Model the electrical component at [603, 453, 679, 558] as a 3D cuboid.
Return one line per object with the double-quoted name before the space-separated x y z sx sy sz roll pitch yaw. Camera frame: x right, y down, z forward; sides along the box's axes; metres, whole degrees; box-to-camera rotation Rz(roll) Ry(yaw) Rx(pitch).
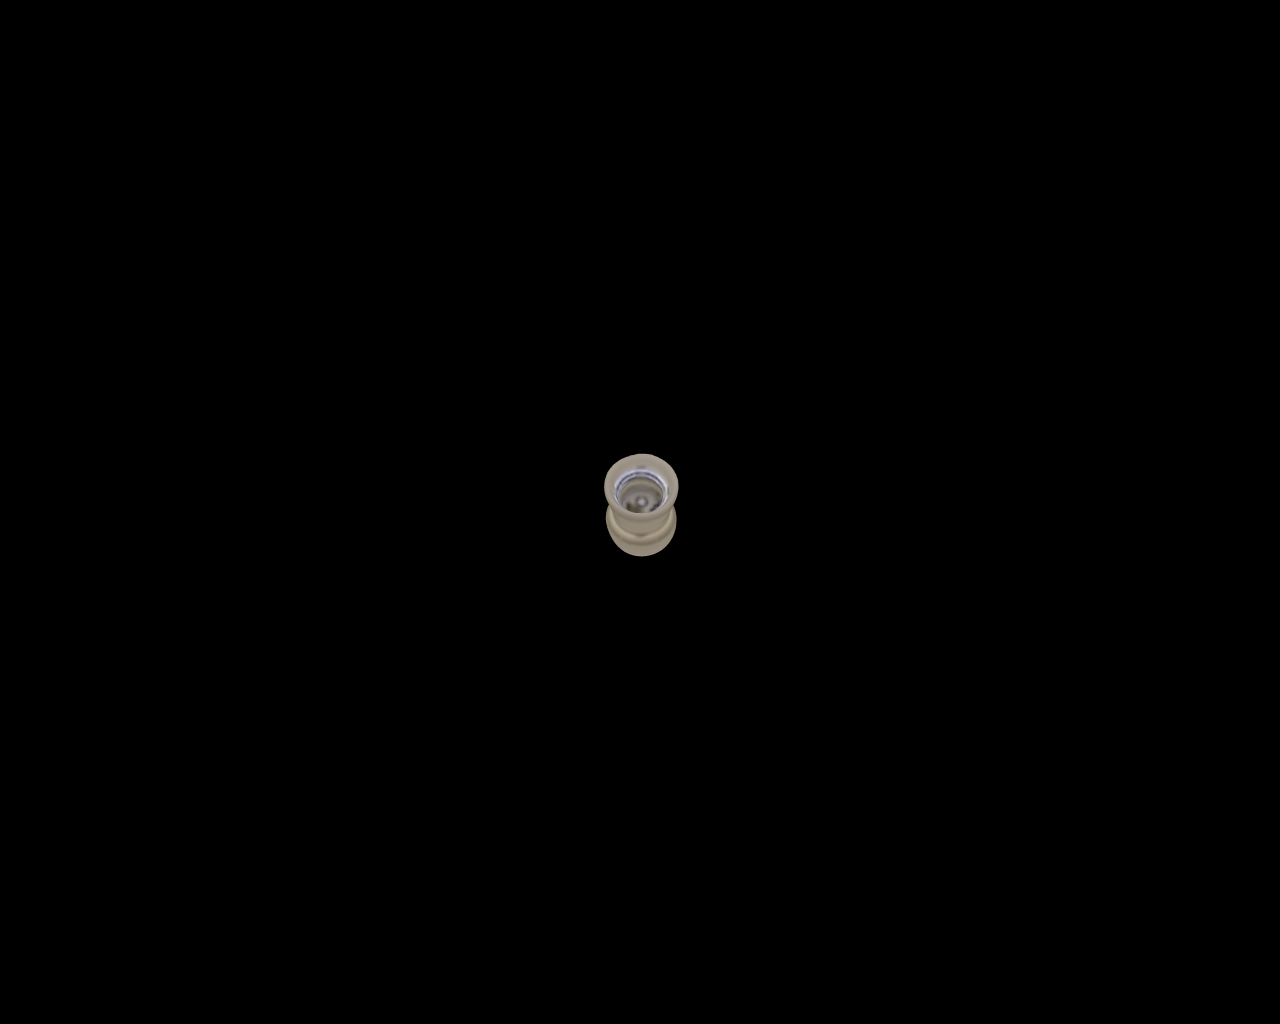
"electrical component" 0.001 -0.003 0.650 0.045 0.045 0.055 0 -31 0
